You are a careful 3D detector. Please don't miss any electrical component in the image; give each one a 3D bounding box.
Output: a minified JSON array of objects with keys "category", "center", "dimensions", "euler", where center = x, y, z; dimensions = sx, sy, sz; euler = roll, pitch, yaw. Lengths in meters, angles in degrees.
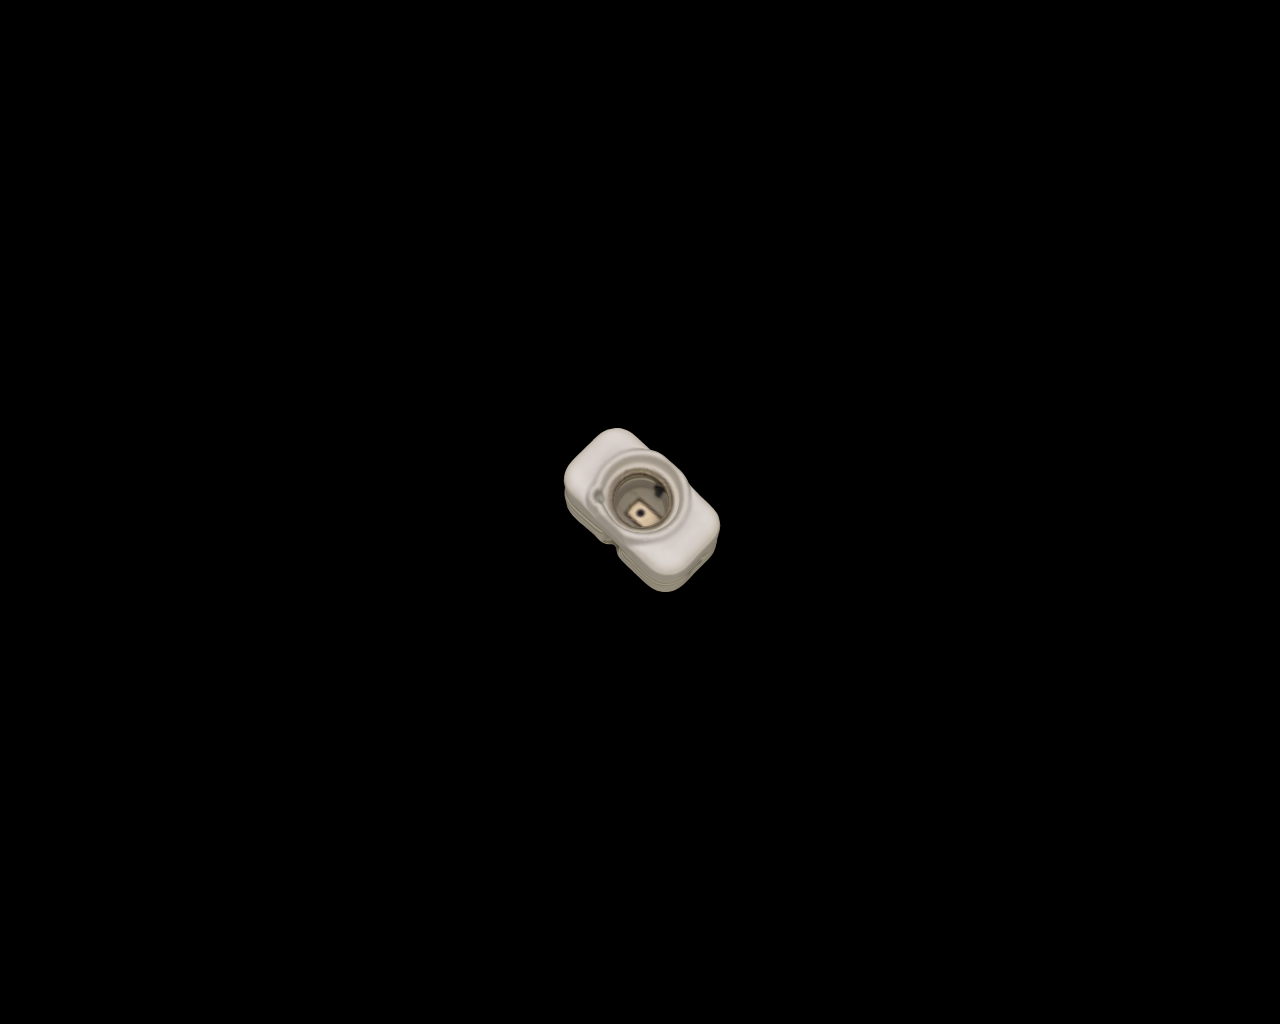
[{"category":"electrical component","center":[0.001,-0.003,0.650],"dimensions":[0.095,0.054,0.059],"euler":[43,-12,11]}]
